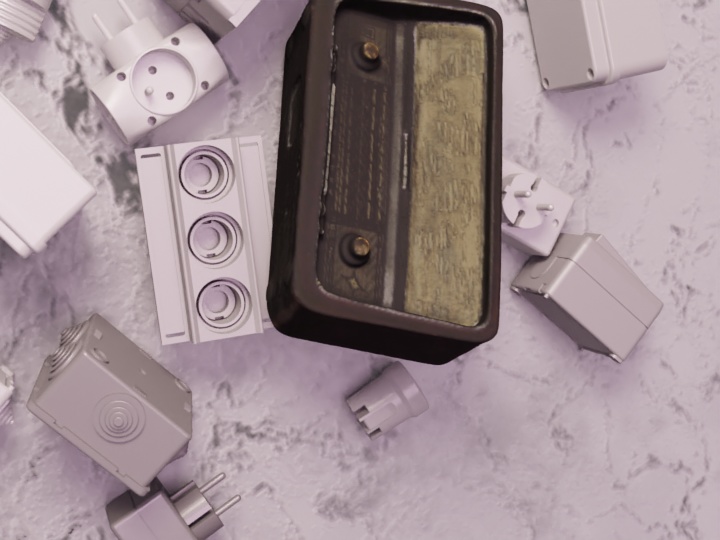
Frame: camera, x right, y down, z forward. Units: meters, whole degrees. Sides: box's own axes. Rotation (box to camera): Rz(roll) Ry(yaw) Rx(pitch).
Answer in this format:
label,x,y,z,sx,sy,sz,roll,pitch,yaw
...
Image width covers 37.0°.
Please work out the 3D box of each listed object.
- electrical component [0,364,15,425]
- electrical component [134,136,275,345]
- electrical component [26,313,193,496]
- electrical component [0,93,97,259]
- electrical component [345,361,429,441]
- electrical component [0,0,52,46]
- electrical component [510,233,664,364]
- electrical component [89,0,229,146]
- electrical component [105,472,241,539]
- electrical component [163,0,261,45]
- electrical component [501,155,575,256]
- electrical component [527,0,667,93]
label,x,y,z,sx,sy,sz,roll,pitch,yaw
electrical component,-0.253,0.070,0.643,0.096,0.062,0.061,41,82,-16
electrical component,-0.097,-0.020,0.685,0.079,0.063,0.121,-9,97,-17
electrical component,-0.148,0.079,0.659,0.100,0.099,0.048,42,94,-16
electrical component,-0.213,-0.063,0.622,0.056,0.109,0.108,-46,105,-12
electrical component,0.018,0.091,0.743,0.046,0.040,0.040,-33,103,-7
electrical component,-0.206,-0.174,0.650,0.043,0.043,0.081,23,87,-18
electrical component,0.169,0.020,0.772,0.096,0.062,0.061,40,83,-16
electrical component,-0.136,-0.132,0.674,0.077,0.044,0.079,-36,103,-12
electrical component,-0.115,0.163,0.701,0.077,0.047,0.065,-35,103,-12
electrical component,-0.060,-0.220,0.668,0.062,0.089,0.150,42,81,-16
electrical component,0.108,-0.048,0.741,0.083,0.076,0.047,28,86,-17
electrical component,0.159,-0.184,0.747,0.057,0.078,0.113,-15,98,-19
